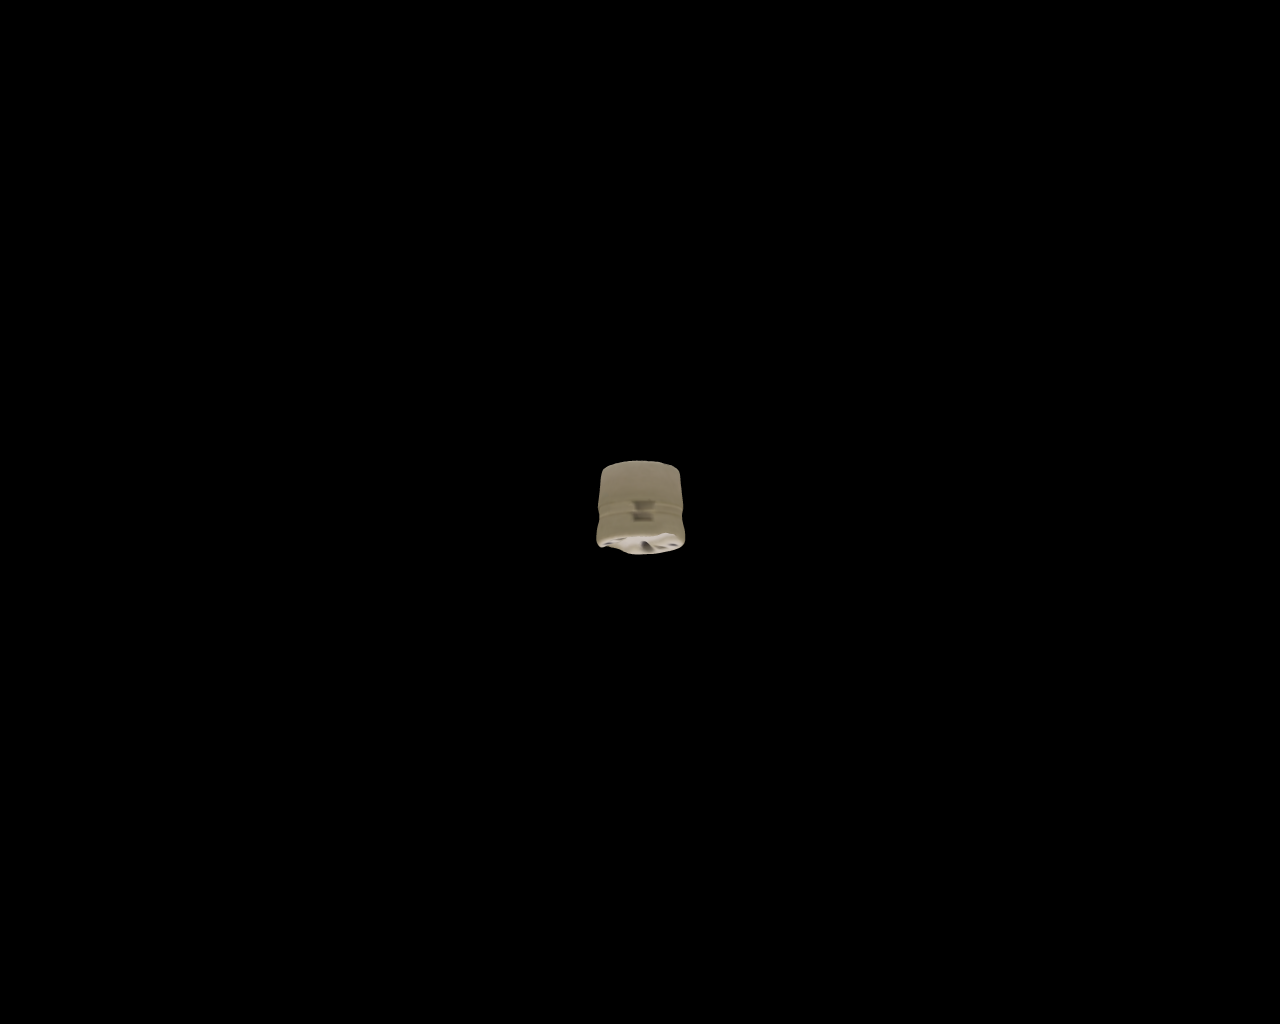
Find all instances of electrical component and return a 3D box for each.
[{"bbox_3d":[0.001,-0.003,0.650,0.055,0.047,0.055,0,-14,0],"label":"electrical component"}]
